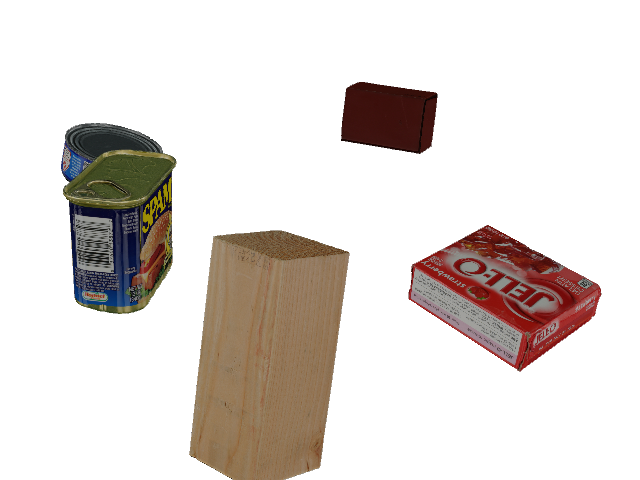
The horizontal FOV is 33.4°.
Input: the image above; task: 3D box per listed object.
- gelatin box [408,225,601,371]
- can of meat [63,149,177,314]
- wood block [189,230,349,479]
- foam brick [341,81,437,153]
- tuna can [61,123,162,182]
[{"bbox_3d":[0.109,0.031,0.639,0.073,0.030,0.089,-26,44,-37],"label":"gelatin box"},{"bbox_3d":[-0.137,-0.007,0.745,0.057,0.084,0.102,6,23,7],"label":"can of meat"},{"bbox_3d":[-0.048,0.102,0.958,0.090,0.206,0.090,18,16,39],"label":"wood block"},{"bbox_3d":[0.064,-0.115,0.990,0.078,0.051,0.053,11,17,17],"label":"foam brick"},{"bbox_3d":[-0.183,-0.070,0.938,0.086,0.034,0.086,13,26,-7],"label":"tuna can"}]
